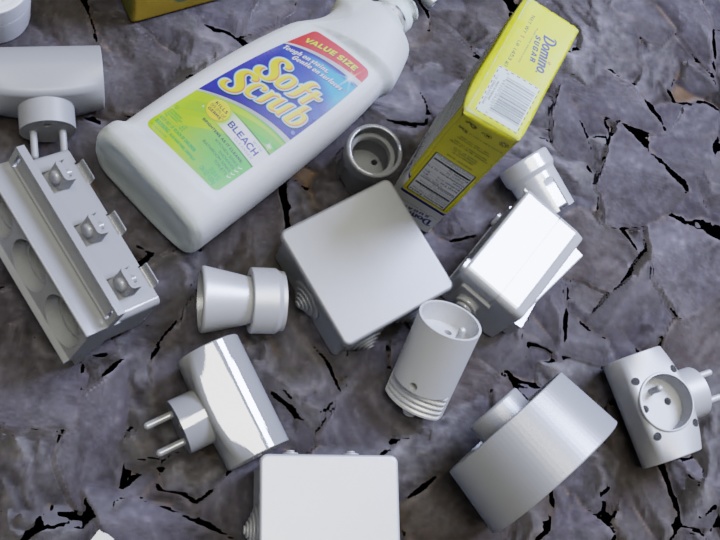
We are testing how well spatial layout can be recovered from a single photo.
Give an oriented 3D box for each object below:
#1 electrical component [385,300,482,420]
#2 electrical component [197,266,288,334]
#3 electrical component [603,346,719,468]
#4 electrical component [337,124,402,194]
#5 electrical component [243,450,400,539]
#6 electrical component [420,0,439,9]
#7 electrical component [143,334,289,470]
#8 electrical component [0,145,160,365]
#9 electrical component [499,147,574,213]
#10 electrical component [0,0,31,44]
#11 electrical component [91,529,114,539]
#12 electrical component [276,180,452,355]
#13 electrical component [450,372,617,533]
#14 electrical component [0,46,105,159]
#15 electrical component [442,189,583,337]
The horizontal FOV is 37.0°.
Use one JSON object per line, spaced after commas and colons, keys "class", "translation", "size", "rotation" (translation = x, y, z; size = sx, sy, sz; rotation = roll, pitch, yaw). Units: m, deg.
{"class": "electrical component", "translation": [0.046, 0.065, 0.719], "size": [0.043, 0.081, 0.043], "rotation": [16, 30, -9]}
{"class": "electrical component", "translation": [-0.078, 0.020, 0.712], "size": [0.055, 0.045, 0.045], "rotation": [2, 73, -15]}
{"class": "electrical component", "translation": [0.223, 0.092, 0.768], "size": [0.079, 0.044, 0.077], "rotation": [-15, 78, -19]}
{"class": "electrical component", "translation": [0.005, -0.076, 0.762], "size": [0.040, 0.046, 0.040], "rotation": [4, 73, -13]}
{"class": "electrical component", "translation": [-0.023, 0.164, 0.681], "size": [0.100, 0.048, 0.099], "rotation": [3, 73, -13]}
{"class": "electrical component", "translation": [0.036, -0.226, 0.822], "size": [0.061, 0.035, 0.035], "rotation": [47, 68, 0]}
{"class": "electrical component", "translation": [-0.097, 0.092, 0.687], "size": [0.079, 0.043, 0.077], "rotation": [-24, 81, -19]}
{"class": "electrical component", "translation": [-0.186, -0.012, 0.683], "size": [0.063, 0.079, 0.121], "rotation": [-27, 81, -42]}
{"class": "electrical component", "translation": [0.132, -0.061, 0.795], "size": [0.040, 0.040, 0.046], "rotation": [-31, 89, -21]}
{"class": "electrical component", "translation": [-0.251, -0.186, 0.729], "size": [0.055, 0.047, 0.055], "rotation": [4, 73, -13]}
{"class": "electrical component", "translation": [-0.122, 0.234, 0.627], "size": [0.150, 0.061, 0.089], "rotation": [38, 68, -1]}
{"class": "electrical component", "translation": [0.000, 0.000, 0.736], "size": [0.100, 0.048, 0.099], "rotation": [-28, 82, -20]}
{"class": "electrical component", "translation": [0.107, 0.112, 0.701], "size": [0.108, 0.108, 0.060], "rotation": [-38, 80, -21]}
{"class": "electrical component", "translation": [-0.210, -0.111, 0.719], "size": [0.077, 0.043, 0.079], "rotation": [-4, 75, -16]}
{"class": "electrical component", "translation": [0.104, 0.003, 0.755], "size": [0.061, 0.061, 0.096], "rotation": [41, 68, 0]}
